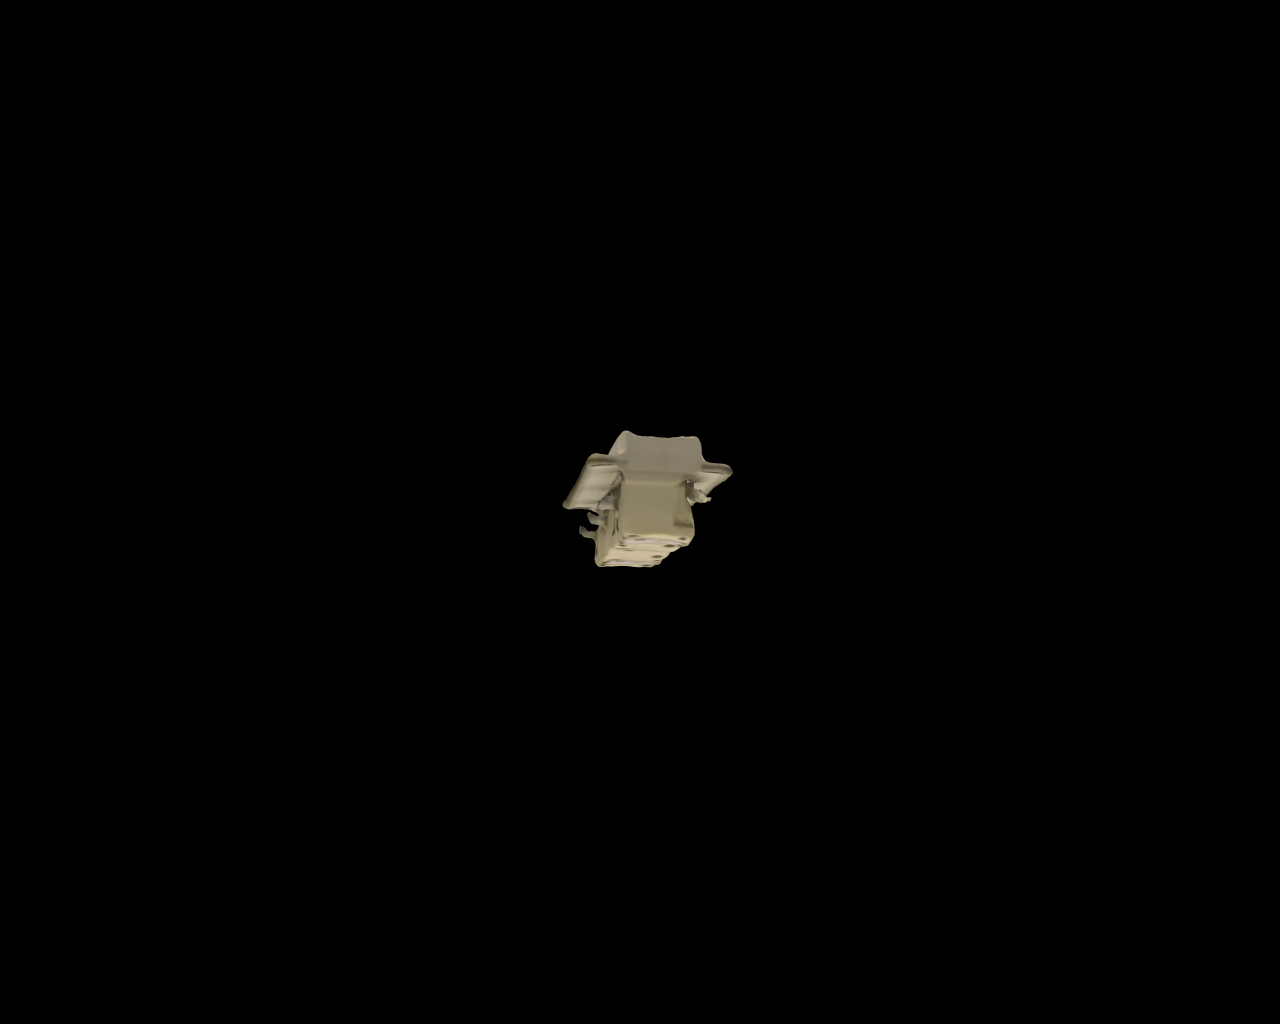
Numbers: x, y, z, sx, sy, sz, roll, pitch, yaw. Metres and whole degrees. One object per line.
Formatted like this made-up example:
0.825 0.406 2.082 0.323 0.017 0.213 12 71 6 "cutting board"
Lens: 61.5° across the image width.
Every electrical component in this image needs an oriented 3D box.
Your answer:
0.001 -0.003 0.650 0.079 0.063 0.121 2 -12 -11 "electrical component"
